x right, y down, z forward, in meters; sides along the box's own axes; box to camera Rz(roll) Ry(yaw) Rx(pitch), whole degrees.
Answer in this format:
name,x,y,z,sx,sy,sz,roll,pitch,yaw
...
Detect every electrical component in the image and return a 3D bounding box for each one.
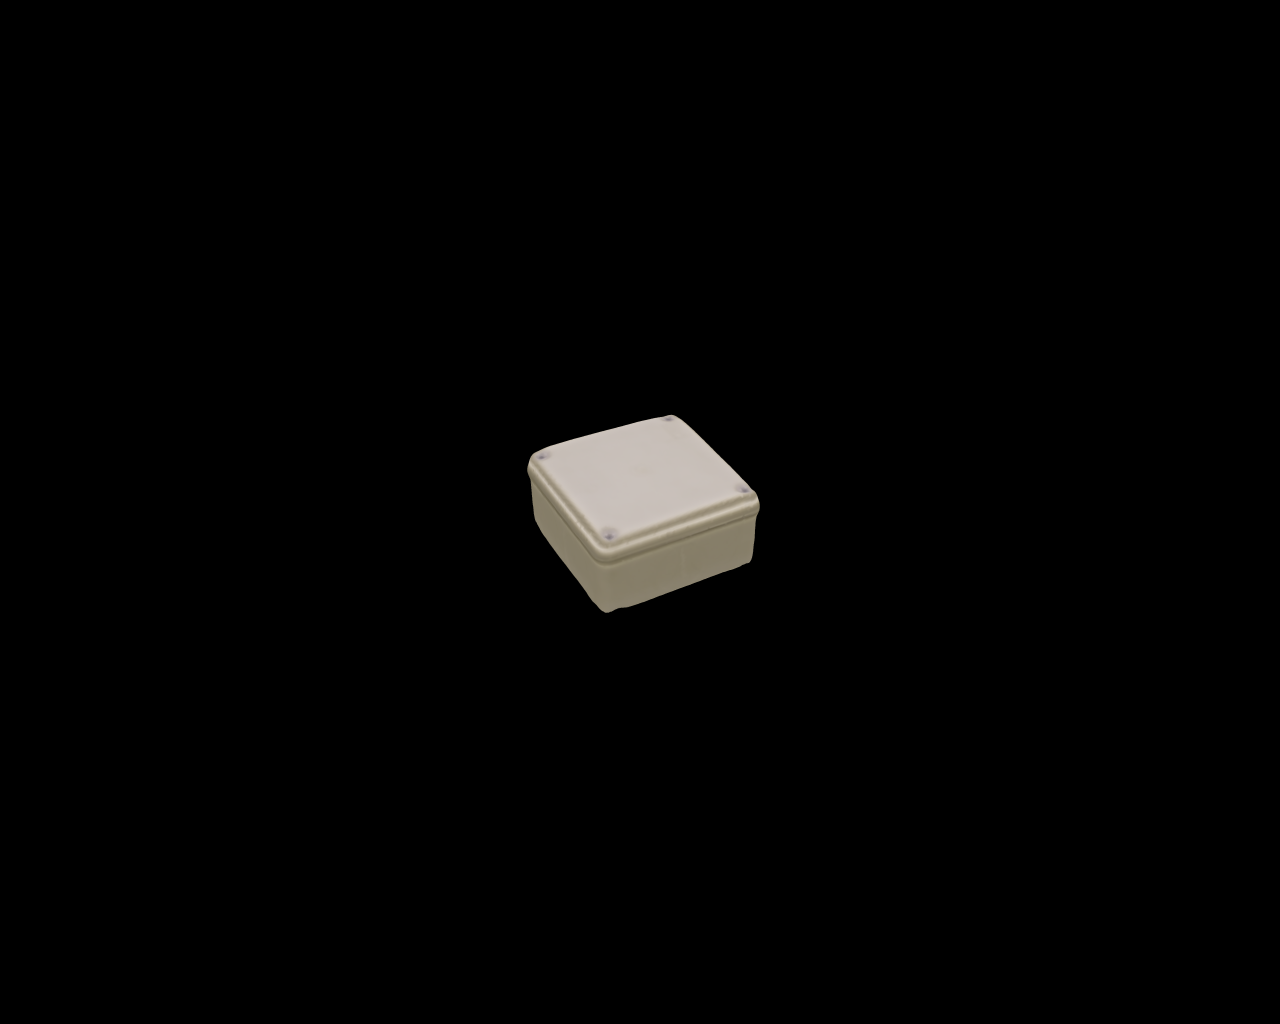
name,x,y,z,sx,sy,sz,roll,pitch,yaw
electrical component,0.001,-0.003,0.650,0.109,0.056,0.109,-17,40,-22
